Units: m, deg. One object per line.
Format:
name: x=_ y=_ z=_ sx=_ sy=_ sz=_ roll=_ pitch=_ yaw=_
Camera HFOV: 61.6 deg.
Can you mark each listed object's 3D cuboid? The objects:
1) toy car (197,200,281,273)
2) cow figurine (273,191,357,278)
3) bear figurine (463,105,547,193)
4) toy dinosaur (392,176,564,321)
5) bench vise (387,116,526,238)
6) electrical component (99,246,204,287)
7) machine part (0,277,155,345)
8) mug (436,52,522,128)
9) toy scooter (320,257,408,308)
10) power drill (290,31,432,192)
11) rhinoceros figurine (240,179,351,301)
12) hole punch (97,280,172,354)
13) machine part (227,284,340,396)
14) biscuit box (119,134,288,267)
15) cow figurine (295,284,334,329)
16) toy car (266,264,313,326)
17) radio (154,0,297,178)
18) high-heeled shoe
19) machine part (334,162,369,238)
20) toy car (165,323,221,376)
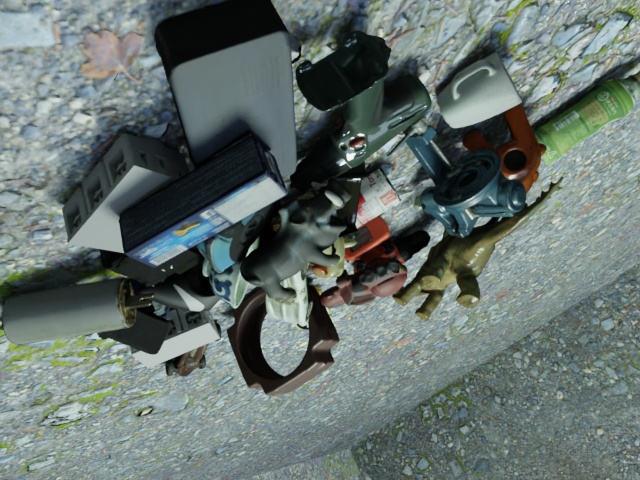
toy car: x=-0.126 y=-0.045 z=0.743 sx=0.161 sy=0.103 sz=0.109 roll=-54 pitch=167 yaw=-23
cow figurine: x=-0.002 y=-0.003 z=0.924 sx=0.086 sy=0.127 sz=0.194 roll=10 pitch=144 yaw=27
bear figurine: x=0.343 y=-0.143 z=0.985 sx=0.120 sy=0.132 sz=0.196 roll=-31 pitch=170 yaw=13
toy dinosaur: x=0.269 y=0.029 z=1.024 sx=0.198 sy=0.105 sz=0.471 roll=-59 pitch=-169 yaw=-30
bench vise: x=0.209 y=-0.107 z=0.881 sx=0.240 sy=0.224 sz=0.129 roll=44 pitch=80 yaw=-26
electrical component: x=-0.237 y=0.008 z=0.796 sx=0.134 sy=0.058 sz=0.114 roll=-31 pitch=153 yaw=11
machine part: x=-0.367 y=0.105 z=0.795 sx=0.243 sy=0.079 sz=0.079 roll=-10 pitch=150 yaw=-1
mug: x=0.223 y=-0.212 z=0.779 sx=0.107 sy=0.081 sz=0.109 roll=-29 pitch=159 yaw=27
toy scooter: x=0.083 y=0.080 z=1.032 sx=0.184 sy=0.075 sz=0.135 roll=-21 pitch=161 yaw=0
power drill: x=0.035 y=-0.157 z=0.701 sx=0.232 sy=0.086 sz=0.207 roll=-31 pitch=155 yaw=4
rhinoceros figurine: x=-0.030 y=-0.004 z=0.758 sx=0.190 sy=0.073 sz=0.112 roll=-44 pitch=118 yaw=2
hole punch: x=-0.307 y=0.119 z=0.914 sx=0.116 sy=0.092 sz=0.142 roll=24 pitch=135 yaw=-15
machine part: x=-0.075 y=0.192 z=1.082 sx=0.201 sy=0.201 sz=0.087 roll=-36 pitch=152 yaw=18
biscuit box: x=-0.142 y=-0.041 z=0.638 sx=0.203 sy=0.063 sz=0.059 roll=-27 pitch=151 yaw=13
cow figurine: x=-0.029 y=0.150 z=1.197 sx=0.098 sy=0.068 sz=0.167 roll=-20 pitch=151 yaw=2
toy car: x=-0.057 y=0.079 z=0.895 sx=0.074 sy=0.056 sz=0.201 roll=13 pitch=138 yaw=15
radio: x=-0.100 y=-0.153 z=0.624 sx=0.131 sy=0.073 sz=0.229 roll=-19 pitch=150 yaw=-11
high-heeled shoe: x=-0.163 y=0.041 z=0.891 sx=0.248 sy=0.086 sz=0.145 roll=-7 pitch=145 yaw=-40
machine part: x=0.041 y=-0.072 z=0.846 sx=0.084 sy=0.039 sz=0.138 roll=-8 pitch=107 yaw=-40
toy car: x=-0.274 y=0.241 z=1.162 sx=0.089 sy=0.053 sz=0.202 roll=-1 pitch=145 yaw=-32
